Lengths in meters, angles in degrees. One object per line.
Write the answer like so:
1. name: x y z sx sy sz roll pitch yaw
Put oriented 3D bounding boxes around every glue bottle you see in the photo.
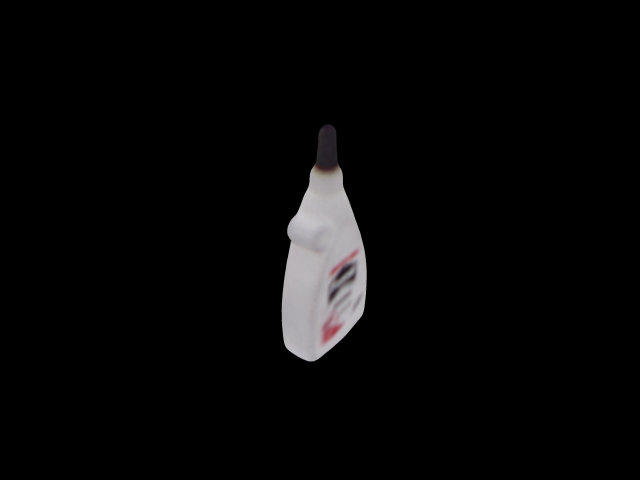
1. glue bottle: 0.004 0.001 0.400 0.037 0.173 0.078 21 41 27
